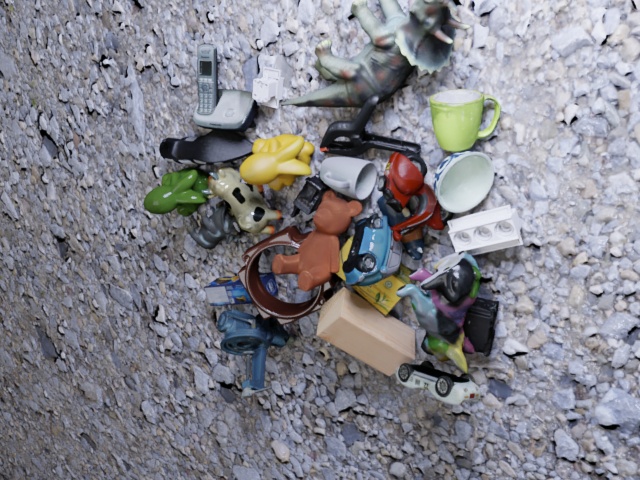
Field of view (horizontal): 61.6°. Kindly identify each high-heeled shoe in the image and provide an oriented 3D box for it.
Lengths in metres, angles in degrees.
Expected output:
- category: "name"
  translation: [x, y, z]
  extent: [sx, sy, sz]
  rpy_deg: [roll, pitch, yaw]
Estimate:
- category: "high-heeled shoe"
  translation: [-0.271, -0.213, 1.302]
  extent: [0.249, 0.145, 0.086]
  rpy_deg: [7, 85, 0]

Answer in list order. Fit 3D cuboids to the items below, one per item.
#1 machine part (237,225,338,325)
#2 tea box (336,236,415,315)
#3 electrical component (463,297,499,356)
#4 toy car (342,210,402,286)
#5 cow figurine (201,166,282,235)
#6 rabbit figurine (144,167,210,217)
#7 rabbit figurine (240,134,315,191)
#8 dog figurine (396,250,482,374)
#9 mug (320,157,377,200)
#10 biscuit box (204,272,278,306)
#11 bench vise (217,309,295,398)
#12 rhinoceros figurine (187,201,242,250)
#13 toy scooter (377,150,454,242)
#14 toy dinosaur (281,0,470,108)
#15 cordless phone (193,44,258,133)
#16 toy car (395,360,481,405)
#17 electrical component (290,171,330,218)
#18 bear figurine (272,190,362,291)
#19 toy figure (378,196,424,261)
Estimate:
- category: "machine part"
  translation: [-0.075, 0.084, 1.264]
  extent: [0.201, 0.087, 0.201]
  rpy_deg: [-26, 98, 18]
- category: "tea box"
  translation: [0.117, 0.071, 1.193]
  extent: [0.170, 0.068, 0.098]
  rpy_deg: [39, 126, 10]
- category: "electrical component"
  translation: [0.303, 0.174, 1.140]
  extent: [0.134, 0.058, 0.114]
  rpy_deg: [9, 114, 26]
- category: "toy car"
  translation: [0.115, 0.027, 1.101]
  extent: [0.103, 0.161, 0.109]
  rpy_deg: [20, 165, -15]
- category: "cow figurine"
  translation: [-0.189, -0.096, 1.252]
  extent: [0.195, 0.127, 0.085]
  rpy_deg: [55, 127, 27]
- category: "rabbit figurine"
  translation: [-0.343, -0.106, 1.313]
  extent: [0.159, 0.170, 0.121]
  rpy_deg: [-10, 107, 34]
- category: "rabbit figurine"
  translation: [-0.091, -0.157, 1.145]
  extent: [0.163, 0.173, 0.121]
  rpy_deg: [-3, 106, 35]
- category: "dog figurine"
  translation: [0.262, 0.149, 1.055]
  extent: [0.192, 0.108, 0.219]
  rpy_deg: [-27, 101, 33]
- category: "mug"
  translation: [0.047, -0.131, 1.123]
  extent: [0.107, 0.109, 0.080]
  rpy_deg: [23, 126, 34]
- category: "biscuit box"
  translation: [-0.207, 0.130, 1.410]
  extent: [0.203, 0.063, 0.059]
  rpy_deg: [-7, 107, 32]
- category: "bench vise"
  translation: [-0.158, 0.278, 1.337]
  extent: [0.129, 0.241, 0.223]
  rpy_deg: [-27, 138, 29]
- category: "rhinoceros figurine"
  translation: [-0.251, -0.033, 1.354]
  extent: [0.190, 0.073, 0.112]
  rpy_deg: [-28, 95, 36]
- category: "toy scooter"
  translation: [0.170, -0.075, 1.046]
  extent: [0.183, 0.135, 0.075]
  rpy_deg: [53, 167, -13]
- category: "toy dinosaur"
  translation: [0.101, -0.325, 0.998]
  extent: [0.192, 0.131, 0.405]
  rpy_deg: [50, 132, 1]
- category: "cordless phone"
  translation: [-0.210, -0.336, 1.188]
  extent: [0.147, 0.089, 0.184]
  rpy_deg: [11, 113, 26]
- category: "toy car"
  translation: [0.236, 0.289, 1.097]
  extent: [0.202, 0.073, 0.056]
  rpy_deg: [1, 89, 59]
- category: "electrical component"
  translation: [-0.022, -0.090, 1.196]
  extent: [0.048, 0.075, 0.119]
  rpy_deg: [35, 120, 12]
- category: "bear figurine"
  translation: [0.000, -0.004, 1.124]
  extent: [0.120, 0.132, 0.195]
  rpy_deg: [31, 112, 34]
- category: "toy figure"
  translation: [0.177, -0.029, 1.119]
  extent: [0.058, 0.064, 0.154]
  rpy_deg: [-33, 100, -2]
